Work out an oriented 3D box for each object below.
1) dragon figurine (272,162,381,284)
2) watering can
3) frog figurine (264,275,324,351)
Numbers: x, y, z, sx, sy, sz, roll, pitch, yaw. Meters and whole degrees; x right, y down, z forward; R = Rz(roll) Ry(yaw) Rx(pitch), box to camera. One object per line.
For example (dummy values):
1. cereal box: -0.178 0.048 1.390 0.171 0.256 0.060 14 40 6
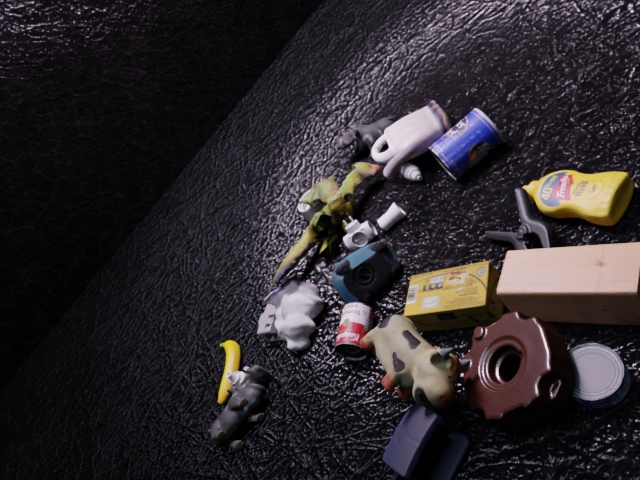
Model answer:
1. dragon figurine: 0.004 -0.071 1.418 0.408 0.120 0.248 -38 31 10
2. watering can: 0.237 -0.254 1.318 0.223 0.103 0.354 -28 21 14
3. frog figurine: -0.048 0.181 1.233 0.137 0.121 0.162 -32 68 8
